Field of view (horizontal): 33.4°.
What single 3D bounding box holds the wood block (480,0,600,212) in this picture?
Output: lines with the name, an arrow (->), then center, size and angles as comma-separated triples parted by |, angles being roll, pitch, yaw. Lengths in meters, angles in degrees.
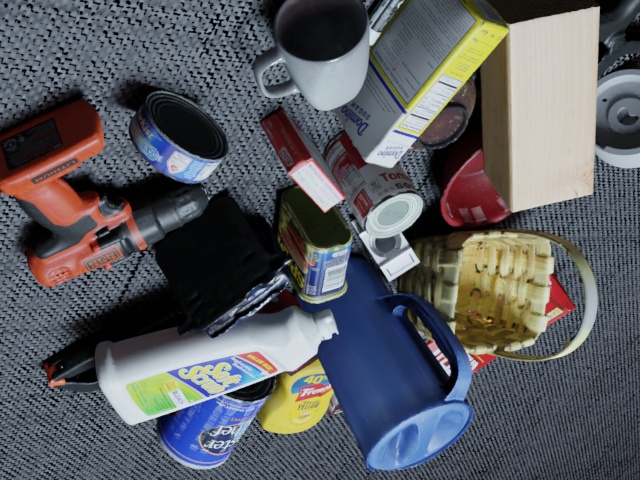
wood block -> 0.214, -0.144, 1.056 | 0.090, 0.090, 0.206 | -13, 126, -6

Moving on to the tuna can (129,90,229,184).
tuna can -> -0.125, -0.091, 0.940 | 0.085, 0.086, 0.034 | 11, 131, -45

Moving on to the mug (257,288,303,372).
mug -> -0.063, 0.104, 1.227 | 0.082, 0.117, 0.093 | -56, 175, 26

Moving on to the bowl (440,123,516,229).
bowl -> 0.197, -0.087, 1.213 | 0.162, 0.055, 0.162 | -20, 145, -14

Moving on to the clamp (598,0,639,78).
clamp -> 0.307, -0.224, 1.123 | 0.209, 0.036, 0.164 | -29, 145, -12

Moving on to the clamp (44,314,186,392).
clamp -> -0.225, 0.143, 1.219 | 0.171, 0.039, 0.120 | -13, 138, -17

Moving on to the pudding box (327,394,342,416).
pudding box -> 0.066, 0.198, 1.508 | 0.113, 0.039, 0.090 | -10, 142, -27

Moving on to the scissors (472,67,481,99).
scissors -> 0.236, -0.171, 1.167 | 0.201, 0.016, 0.096 | 11, 129, -45

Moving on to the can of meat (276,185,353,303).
can of meat -> -0.007, 0.001, 1.137 | 0.057, 0.102, 0.084 | -16, 142, -21

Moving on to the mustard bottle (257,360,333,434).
mustard bottle -> -0.011, 0.179, 1.407 | 0.096, 0.058, 0.192 | -2, 138, -30

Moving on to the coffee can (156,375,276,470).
coffee can -> -0.128, 0.199, 1.305 | 0.102, 0.103, 0.140 | 0, 137, -37

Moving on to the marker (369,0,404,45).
marker -> 0.073, -0.229, 0.966 | 0.020, 0.020, 0.121 | 6, 132, -42

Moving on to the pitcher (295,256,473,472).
pitcher -> 0.070, 0.131, 1.236 | 0.149, 0.243, 0.145 | -25, 147, -7

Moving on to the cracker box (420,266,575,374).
cracker box -> 0.231, 0.103, 1.476 | 0.214, 0.072, 0.164 | -35, 146, 9

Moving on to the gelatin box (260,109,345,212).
gelatin box -> -0.017, -0.077, 1.049 | 0.030, 0.073, 0.089 | -34, 146, 8

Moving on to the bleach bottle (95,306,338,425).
bleach bottle -> -0.106, 0.121, 1.147 | 0.251, 0.068, 0.102 | -18, 136, 4

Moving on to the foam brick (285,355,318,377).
foam brick -> -0.040, 0.124, 1.318 | 0.053, 0.051, 0.078 | -34, 146, 6

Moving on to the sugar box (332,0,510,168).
sugar box -> 0.088, -0.162, 0.999 | 0.048, 0.093, 0.176 | 8, 132, -42

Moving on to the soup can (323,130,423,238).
soup can -> 0.054, -0.060, 1.099 | 0.068, 0.102, 0.068 | -19, 145, -14

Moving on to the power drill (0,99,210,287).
power drill -> -0.204, -0.043, 0.970 | 0.184, 0.057, 0.187 | -26, 146, -5
